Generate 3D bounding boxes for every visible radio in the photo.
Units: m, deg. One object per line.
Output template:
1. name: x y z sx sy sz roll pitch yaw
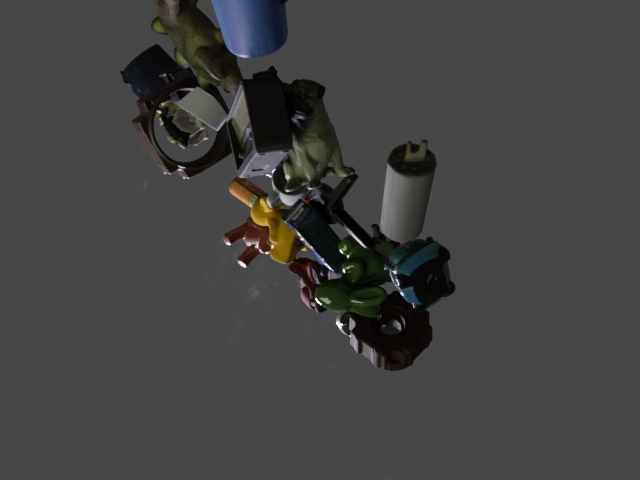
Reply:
1. radio: -0.118 -0.200 1.001 0.229 0.073 0.131 160 99 -74

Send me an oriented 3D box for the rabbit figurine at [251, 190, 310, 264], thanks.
1. rabbit figurine: -0.105 -0.048 1.290 0.173 0.122 0.162 35 146 31

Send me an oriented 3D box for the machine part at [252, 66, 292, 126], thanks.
1. machine part: -0.082 -0.267 1.053 0.084 0.039 0.138 -1 122 48

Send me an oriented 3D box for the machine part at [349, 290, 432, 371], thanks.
1. machine part: 0.149 0.186 1.142 0.180 0.179 0.056 33 146 32

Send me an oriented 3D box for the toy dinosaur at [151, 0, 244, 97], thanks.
1. toy dinosaur: -0.220 -0.374 1.065 0.199 0.105 0.470 21 148 58

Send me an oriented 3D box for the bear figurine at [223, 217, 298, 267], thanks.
1. bear figurine: -0.156 0.008 1.443 0.196 0.132 0.120 17 142 58

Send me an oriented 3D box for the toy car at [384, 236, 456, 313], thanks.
1. toy car: 0.183 0.053 1.001 0.161 0.109 0.103 58 179 -42

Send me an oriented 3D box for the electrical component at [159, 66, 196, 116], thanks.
1. electrical component: -0.319 -0.355 1.274 0.048 0.075 0.119 10 129 54

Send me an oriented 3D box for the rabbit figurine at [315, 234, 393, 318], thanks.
1. rabbit figurine: 0.073 0.097 1.136 0.159 0.170 0.121 39 153 24

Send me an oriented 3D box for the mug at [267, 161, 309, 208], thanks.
1. mug: -0.070 -0.108 1.178 0.081 0.109 0.107 40 168 8

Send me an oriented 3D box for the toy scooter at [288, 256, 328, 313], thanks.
1. toy scooter: -0.031 0.105 1.429 0.135 0.075 0.183 34 147 31

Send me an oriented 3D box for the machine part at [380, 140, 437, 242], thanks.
1. machine part: 0.144 -0.074 0.899 0.079 0.079 0.243 38 152 24

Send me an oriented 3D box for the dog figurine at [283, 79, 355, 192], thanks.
1. dog figurine: -0.031 -0.199 1.014 0.172 0.121 0.190 -1 111 52

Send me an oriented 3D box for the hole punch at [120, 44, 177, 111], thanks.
1. hole punch: -0.405 -0.401 1.314 0.142 0.116 0.092 47 146 6

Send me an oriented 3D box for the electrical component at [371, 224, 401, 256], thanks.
1. electrical component: 0.136 0.011 1.091 0.063 0.021 0.093 19 142 47

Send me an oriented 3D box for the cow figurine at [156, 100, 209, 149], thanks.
1. cow figurine: -0.380 -0.307 1.410 0.167 0.098 0.068 41 159 19

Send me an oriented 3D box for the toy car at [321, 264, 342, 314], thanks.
1. toy car: 0.053 0.119 1.335 0.089 0.053 0.201 20 143 22

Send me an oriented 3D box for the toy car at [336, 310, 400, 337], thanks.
1. toy car: 0.128 0.207 1.300 0.202 0.056 0.073 -6 128 41

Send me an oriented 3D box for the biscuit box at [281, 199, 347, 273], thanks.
1. biscuit box: -0.002 -0.004 1.179 0.059 0.063 0.202 35 170 43

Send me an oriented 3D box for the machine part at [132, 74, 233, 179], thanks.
1. machine part: -0.302 -0.257 1.223 0.087 0.201 0.200 26 146 59
